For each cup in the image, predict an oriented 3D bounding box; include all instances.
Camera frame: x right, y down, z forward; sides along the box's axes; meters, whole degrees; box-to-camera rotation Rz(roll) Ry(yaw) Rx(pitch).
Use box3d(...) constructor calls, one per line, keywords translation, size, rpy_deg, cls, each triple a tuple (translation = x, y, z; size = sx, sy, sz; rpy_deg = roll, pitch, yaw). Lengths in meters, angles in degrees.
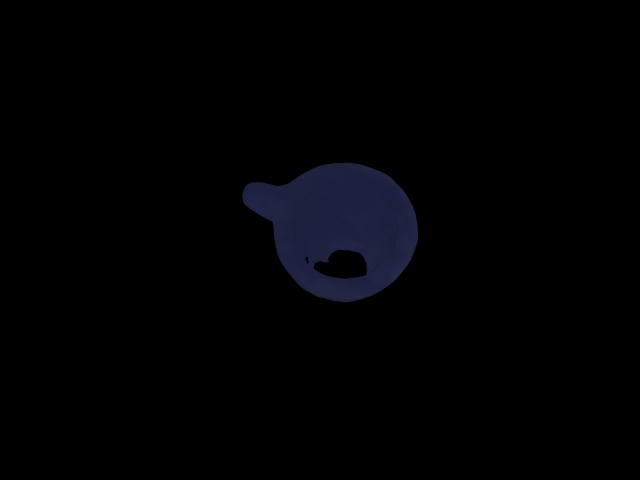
box3d(translation=(0.004, 0.001, 0.400), size=(0.117, 0.095, 0.092), rpy_deg=(21, 72, 7), cls="cup")
